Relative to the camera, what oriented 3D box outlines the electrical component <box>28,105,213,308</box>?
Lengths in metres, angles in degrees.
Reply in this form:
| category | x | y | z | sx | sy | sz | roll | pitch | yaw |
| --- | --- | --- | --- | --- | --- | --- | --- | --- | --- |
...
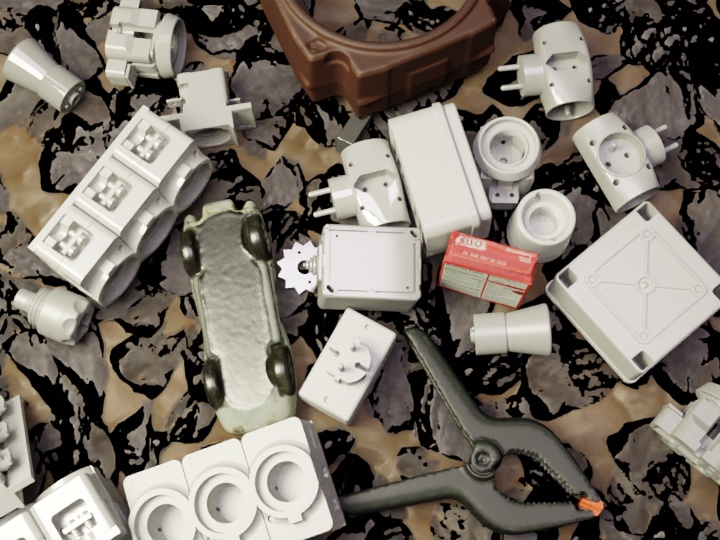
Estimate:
| category | x | y | z | sx | sy | sz | roll | pitch | yaw |
| --- | --- | --- | --- | --- | --- | --- | --- | --- | --- |
| electrical component | -0.195 | -0.049 | 0.905 | 0.062 | 0.089 | 0.150 | 34 | 78 | 9 |

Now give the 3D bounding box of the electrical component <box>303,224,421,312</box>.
| category | x | y | z | sx | sy | sz | roll | pitch | yaw |
| --- | --- | --- | --- | --- | --- | --- | --- | --- | --- |
| electrical component | 0.000 | 0.000 | 0.899 | 0.096 | 0.061 | 0.061 | 2 | 75 | -6 |

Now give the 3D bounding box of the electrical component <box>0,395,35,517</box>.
| category | x | y | z | sx | sy | sz | roll | pitch | yaw |
| --- | --- | --- | --- | --- | --- | --- | --- | --- | --- |
| electrical component | -0.302 | 0.139 | 0.835 | 0.079 | 0.121 | 0.063 | -30 | 121 | -7 |

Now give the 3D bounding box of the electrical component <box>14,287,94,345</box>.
| category | x | y | z | sx | sy | sz | roll | pitch | yaw |
| --- | --- | --- | --- | --- | --- | --- | --- | --- | --- |
| electrical component | -0.261 | 0.035 | 0.908 | 0.062 | 0.043 | 0.043 | 21 | 77 | 7 |

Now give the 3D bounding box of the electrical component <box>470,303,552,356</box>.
| category | x | y | z | sx | sy | sz | roll | pitch | yaw |
| --- | --- | --- | --- | --- | --- | --- | --- | --- | --- |
| electrical component | 0.125 | 0.052 | 0.899 | 0.065 | 0.044 | 0.044 | -4 | 75 | 5 |

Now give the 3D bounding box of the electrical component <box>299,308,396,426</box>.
| category | x | y | z | sx | sy | sz | roll | pitch | yaw |
| --- | --- | --- | --- | --- | --- | --- | --- | --- | --- |
| electrical component | -0.010 | 0.076 | 0.876 | 0.047 | 0.075 | 0.083 | 28 | 77 | 8 |

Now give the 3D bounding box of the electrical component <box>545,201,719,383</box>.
| category | x | y | z | sx | sy | sz | roll | pitch | yaw |
| --- | --- | --- | --- | --- | --- | --- | --- | --- | --- |
| electrical component | 0.232 | 0.019 | 0.898 | 0.109 | 0.056 | 0.108 | -39 | 78 | -9 |

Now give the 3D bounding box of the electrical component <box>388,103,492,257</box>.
| category | x | y | z | sx | sy | sz | roll | pitch | yaw |
| --- | --- | --- | --- | --- | --- | --- | --- | --- | --- |
| electrical component | 0.068 | -0.076 | 0.915 | 0.057 | 0.078 | 0.113 | -17 | 76 | 0 |

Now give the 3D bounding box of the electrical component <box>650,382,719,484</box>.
| category | x | y | z | sx | sy | sz | roll | pitch | yaw |
| --- | --- | --- | --- | --- | --- | --- | --- | --- | --- |
| electrical component | 0.284 | 0.129 | 0.868 | 0.078 | 0.058 | 0.057 | 41 | 82 | 11 |

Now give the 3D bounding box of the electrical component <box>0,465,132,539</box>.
| category | x | y | z | sx | sy | sz | roll | pitch | yaw |
| --- | --- | --- | --- | --- | --- | --- | --- | --- | --- |
| electrical component | -0.256 | 0.221 | 0.834 | 0.150 | 0.089 | 0.061 | -33 | 77 | -8 |

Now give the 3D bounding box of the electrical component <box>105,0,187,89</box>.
| category | x | y | z | sx | sy | sz | roll | pitch | yaw |
| --- | --- | --- | --- | --- | --- | --- | --- | --- | --- |
| electrical component | -0.190 | -0.202 | 0.963 | 0.057 | 0.058 | 0.078 | 7 | 75 | 6 |

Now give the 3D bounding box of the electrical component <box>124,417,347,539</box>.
| category | x | y | z | sx | sy | sz | roll | pitch | yaw |
| --- | --- | --- | --- | --- | --- | --- | --- | --- | --- |
| electrical component | -0.099 | 0.183 | 0.844 | 0.150 | 0.061 | 0.089 | -20 | 76 | 5 |

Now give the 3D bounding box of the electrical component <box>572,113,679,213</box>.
| category | x | y | z | sx | sy | sz | roll | pitch | yaw |
| --- | --- | --- | --- | --- | --- | --- | --- | --- | --- |
| electrical component | 0.238 | -0.101 | 0.936 | 0.079 | 0.044 | 0.077 | -26 | 76 | -6 |

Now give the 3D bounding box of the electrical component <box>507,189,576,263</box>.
| category | x | y | z | sx | sy | sz | roll | pitch | yaw |
| --- | --- | --- | --- | --- | --- | --- | --- | --- | --- |
| electrical component | 0.156 | -0.039 | 0.919 | 0.055 | 0.047 | 0.055 | 0 | 75 | 1 |

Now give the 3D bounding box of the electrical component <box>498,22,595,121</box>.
| category | x | y | z | sx | sy | sz | roll | pitch | yaw |
| --- | --- | --- | --- | --- | --- | --- | --- | --- | --- |
| electrical component | 0.163 | -0.174 | 0.957 | 0.079 | 0.043 | 0.077 | -7 | 75 | -1 |

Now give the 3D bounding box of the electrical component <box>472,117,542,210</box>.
| category | x | y | z | sx | sy | sz | roll | pitch | yaw |
| --- | --- | --- | --- | --- | --- | --- | --- | --- | --- |
| electrical component | 0.126 | -0.098 | 0.930 | 0.058 | 0.057 | 0.078 | 1 | 75 | 1 |

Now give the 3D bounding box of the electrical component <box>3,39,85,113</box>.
| category | x | y | z | sx | sy | sz | roll | pitch | yaw |
| --- | --- | --- | --- | --- | --- | --- | --- | --- | --- |
| electrical component | -0.280 | -0.171 | 0.965 | 0.065 | 0.044 | 0.044 | 36 | 79 | 5 |

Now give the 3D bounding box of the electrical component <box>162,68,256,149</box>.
| category | x | y | z | sx | sy | sz | roll | pitch | yaw |
| --- | --- | --- | --- | --- | --- | --- | --- | --- | --- |
| electrical component | -0.136 | -0.143 | 0.954 | 0.081 | 0.042 | 0.063 | -9 | 74 | -2 |

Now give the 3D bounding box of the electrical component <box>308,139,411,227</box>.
| category | x | y | z | sx | sy | sz | roll | pitch | yaw |
| --- | --- | --- | --- | --- | --- | --- | --- | --- | --- |
| electrical component | -0.004 | -0.065 | 0.930 | 0.079 | 0.043 | 0.077 | -14 | 75 | -3 |
